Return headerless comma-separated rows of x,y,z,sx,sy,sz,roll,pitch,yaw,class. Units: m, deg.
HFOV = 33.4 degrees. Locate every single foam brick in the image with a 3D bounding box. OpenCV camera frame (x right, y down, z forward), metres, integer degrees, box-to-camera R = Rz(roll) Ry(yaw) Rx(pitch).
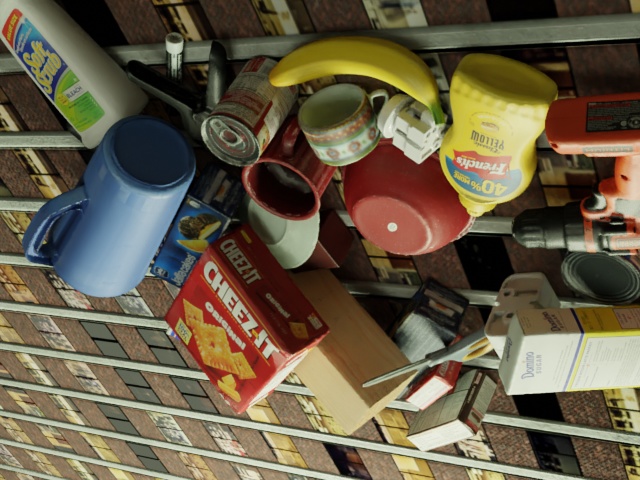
-0.008,0.002,1.285,0.078,0.051,0.053,-9,129,42,foam brick

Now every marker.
-0.164,-0.182,1.196,0.020,0.020,0.121,23,144,9,marker

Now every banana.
0.036,-0.166,1.044,0.198,0.037,0.070,18,100,27,banana

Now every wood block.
0.012,0.125,1.327,0.206,0.090,0.091,48,147,15,wood block

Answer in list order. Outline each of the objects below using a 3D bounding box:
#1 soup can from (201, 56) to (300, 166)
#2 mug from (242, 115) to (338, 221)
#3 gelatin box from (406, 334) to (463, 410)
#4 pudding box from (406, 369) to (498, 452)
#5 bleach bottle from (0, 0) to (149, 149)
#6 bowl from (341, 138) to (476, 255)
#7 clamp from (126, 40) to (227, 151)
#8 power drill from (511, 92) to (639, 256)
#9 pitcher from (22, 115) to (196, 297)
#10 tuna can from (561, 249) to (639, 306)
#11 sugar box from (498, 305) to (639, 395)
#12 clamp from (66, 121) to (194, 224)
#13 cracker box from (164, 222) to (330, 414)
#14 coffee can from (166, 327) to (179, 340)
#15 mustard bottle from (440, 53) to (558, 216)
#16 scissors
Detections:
-0.071,-0.136,1.116,0.068,0.102,0.068,19,144,15,soup can
-0.027,-0.089,1.160,0.093,0.081,0.117,19,143,15,mug
0.150,0.167,1.358,0.030,0.073,0.089,32,145,-3,gelatin box
0.172,0.223,1.398,0.039,0.090,0.114,39,143,-12,pudding box
-0.313,-0.223,1.216,0.103,0.068,0.250,-21,119,45,bleach bottle
0.087,-0.034,1.172,0.162,0.055,0.162,19,144,14,bowl
-0.120,-0.152,1.179,0.120,0.039,0.171,-9,142,35,clamp
0.259,-0.054,0.991,0.185,0.057,0.187,-4,145,19,power drill
-0.242,-0.038,1.258,0.145,0.149,0.243,33,142,-6,pitcher
0.299,0.028,1.119,0.086,0.033,0.086,19,144,15,tuna can
0.284,0.115,1.127,0.176,0.048,0.093,1,130,-8,sugar box
-0.232,-0.064,1.372,0.210,0.036,0.165,24,144,3,clamp
-0.096,0.102,1.301,0.164,0.072,0.214,51,146,9,cracker box
-0.126,0.119,1.468,0.140,0.102,0.103,31,145,-2,coffee can
0.166,-0.090,1.045,0.096,0.058,0.192,20,144,13,mustard bottle
0.142,0.144,1.274,0.096,0.201,0.016,81,164,-67,scissors
